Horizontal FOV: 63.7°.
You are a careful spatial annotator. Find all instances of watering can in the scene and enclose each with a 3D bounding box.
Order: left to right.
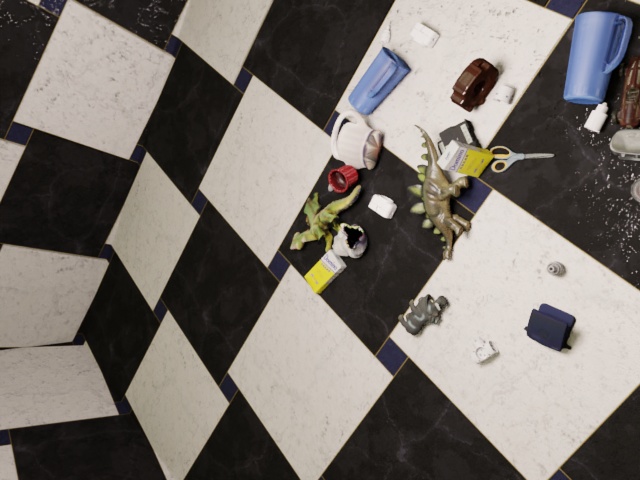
[{"bbox_3d":[0.131,-0.332,2.019,0.226,0.105,0.342,23,117,35],"label":"watering can"}]

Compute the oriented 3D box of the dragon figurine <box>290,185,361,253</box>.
[{"bbox_3d":[0.006,-0.106,2.102,0.405,0.121,0.247,-57,48,17],"label":"dragon figurine"}]

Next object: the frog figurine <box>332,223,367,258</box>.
[{"bbox_3d":[0.116,0.014,2.014,0.139,0.124,0.156,53,155,19],"label":"frog figurine"}]
